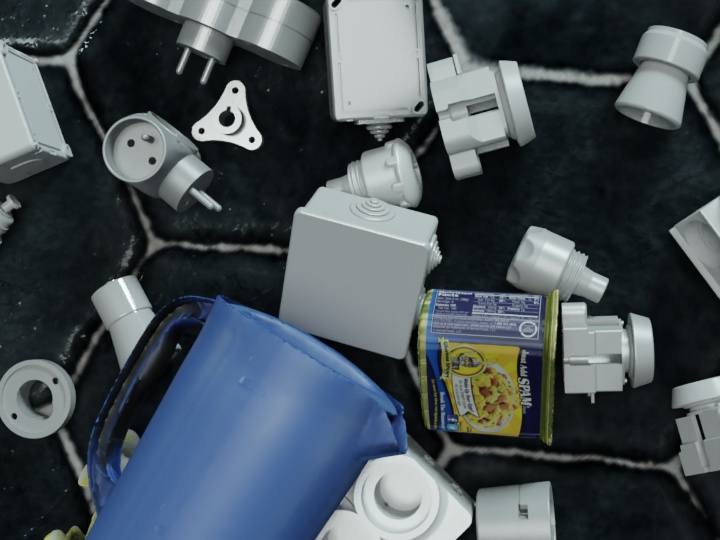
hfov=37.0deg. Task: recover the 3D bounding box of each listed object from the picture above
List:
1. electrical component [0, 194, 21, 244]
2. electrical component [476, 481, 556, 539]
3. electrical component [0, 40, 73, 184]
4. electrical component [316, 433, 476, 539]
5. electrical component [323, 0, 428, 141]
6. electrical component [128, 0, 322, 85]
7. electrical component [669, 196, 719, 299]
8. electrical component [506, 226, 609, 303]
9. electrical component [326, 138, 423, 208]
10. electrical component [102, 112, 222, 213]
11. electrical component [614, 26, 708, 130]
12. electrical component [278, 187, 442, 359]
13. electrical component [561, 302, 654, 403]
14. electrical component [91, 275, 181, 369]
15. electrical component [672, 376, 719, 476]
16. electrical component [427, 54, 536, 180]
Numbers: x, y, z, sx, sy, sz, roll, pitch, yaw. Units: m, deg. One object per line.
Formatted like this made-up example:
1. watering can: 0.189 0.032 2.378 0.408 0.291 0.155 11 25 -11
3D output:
1. electrical component: -0.276 -0.025 0.767 0.078 0.040 0.040 -38 83 5
2. electrical component: 0.102 0.166 0.698 0.047 0.055 0.055 -5 87 12
3. electrical component: -0.256 -0.114 0.756 0.061 0.062 0.096 -22 85 7
4. electrical component: -0.007 0.180 0.709 0.089 0.062 0.150 45 95 7
5. electrical component: 0.010 -0.134 0.715 0.062 0.061 0.096 -4 98 -4
6. electrical component: -0.103 -0.165 0.740 0.138 0.052 0.073 23 92 8
7. electrical component: 0.262 0.002 0.673 0.063 0.078 0.121 -33 83 -16
8. electrical component: 0.131 0.001 0.704 0.062 0.043 0.043 25 92 7
9. electrical component: 0.009 -0.059 0.725 0.062 0.048 0.048 -14 86 15
10. electrical component: -0.126 -0.066 0.727 0.079 0.077 0.044 39 94 7
11. electrical component: 0.196 -0.124 0.698 0.045 0.045 0.055 22 91 9
12. electrical component: 0.000 0.000 0.705 0.100 0.048 0.099 15 120 8
13. electrical component: 0.160 0.053 0.696 0.055 0.048 0.066 -2 104 9
14. electrical component: -0.158 0.037 0.748 0.044 0.044 0.065 -31 79 6
15. electrical component: 0.227 0.097 0.682 0.048 0.066 0.055 -7 77 -26
16. electrical component: 0.082 -0.105 0.708 0.057 0.058 0.078 -14 86 11
